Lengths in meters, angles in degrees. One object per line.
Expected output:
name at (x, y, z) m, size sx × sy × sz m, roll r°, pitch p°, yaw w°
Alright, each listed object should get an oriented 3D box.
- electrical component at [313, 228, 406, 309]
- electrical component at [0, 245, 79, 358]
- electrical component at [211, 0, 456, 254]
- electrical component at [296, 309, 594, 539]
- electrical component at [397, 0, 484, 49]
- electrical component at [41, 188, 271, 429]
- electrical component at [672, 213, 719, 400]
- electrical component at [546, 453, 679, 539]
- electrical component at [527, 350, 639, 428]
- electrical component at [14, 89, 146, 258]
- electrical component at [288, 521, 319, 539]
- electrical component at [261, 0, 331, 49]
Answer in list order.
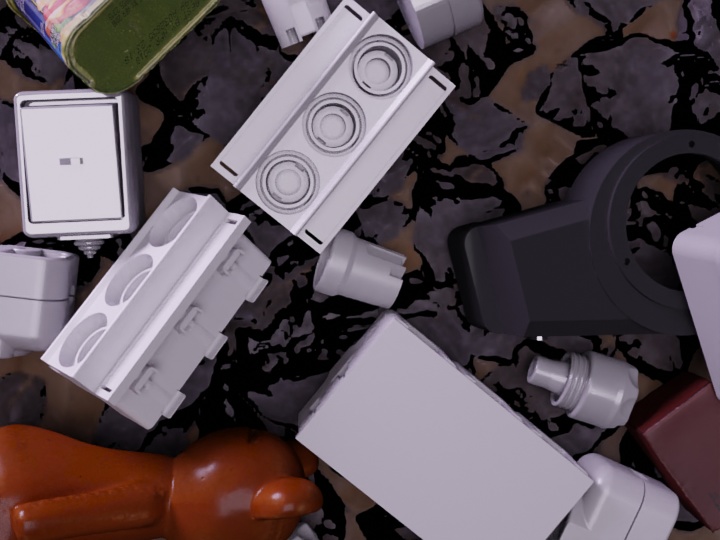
electrical component at (0.000, 0.000, 0.638) m, size 0.046 × 0.040 × 0.040 m, roll 18°, pitch 94°, yaw -10°
electrical component at (-0.215, 0.016, 0.619) m, size 0.095 × 0.053 × 0.059 m, roll 7°, pitch 94°, yaw -4°
electrical component at (-0.016, -0.082, 0.617) m, size 0.079 × 0.063 × 0.121 m, roll 39°, pitch 92°, yaw -6°
electrical component at (0.047, 0.105, 0.638) m, size 0.150 × 0.061 × 0.089 m, roll 39°, pitch 92°, yaw -6°
electrical component at (0.011, -0.191, 0.615) m, size 0.074 × 0.052 × 0.138 m, roll -23°, pitch 96°, yaw -1°
electrical component at (-0.110, 0.022, 0.604) m, size 0.063 × 0.079 × 0.121 m, roll 46°, pitch 71°, yaw -34°
electrical component at (0.232, 0.020, 0.594) m, size 0.078 × 0.057 × 0.113 m, roll -26°, pitch 105°, yaw -15°
electrical component at (0.142, 0.164, 0.653) m, size 0.059 × 0.053 × 0.095 m, roll 24°, pitch 93°, yaw -5°
electrical component at (0.133, 0.069, 0.650) m, size 0.062 × 0.043 × 0.043 m, roll 18°, pitch 94°, yaw -4°
electrical component at (-0.158, -0.054, 0.612) m, size 0.062 × 0.061 × 0.096 m, roll -3°, pitch 95°, yaw -3°
electrical component at (-0.036, 0.187, 0.650) m, size 0.043 × 0.043 × 0.062 m, roll -29°, pitch 97°, yaw -1°
electrical component at (-0.038, -0.156, 0.622) m, size 0.040 × 0.040 × 0.046 m, roll -21°, pitch 102°, yaw -1°
